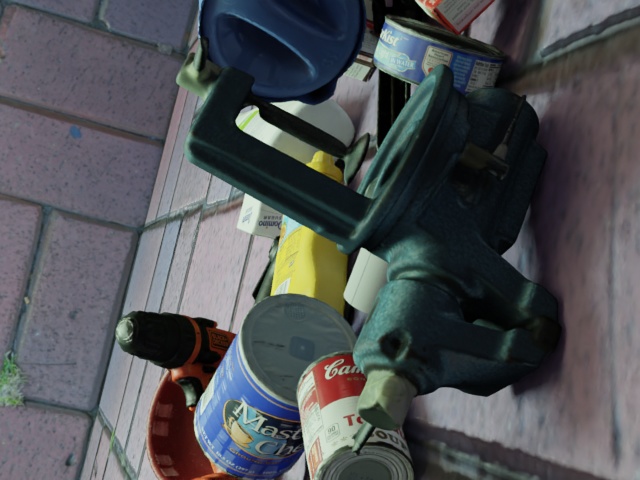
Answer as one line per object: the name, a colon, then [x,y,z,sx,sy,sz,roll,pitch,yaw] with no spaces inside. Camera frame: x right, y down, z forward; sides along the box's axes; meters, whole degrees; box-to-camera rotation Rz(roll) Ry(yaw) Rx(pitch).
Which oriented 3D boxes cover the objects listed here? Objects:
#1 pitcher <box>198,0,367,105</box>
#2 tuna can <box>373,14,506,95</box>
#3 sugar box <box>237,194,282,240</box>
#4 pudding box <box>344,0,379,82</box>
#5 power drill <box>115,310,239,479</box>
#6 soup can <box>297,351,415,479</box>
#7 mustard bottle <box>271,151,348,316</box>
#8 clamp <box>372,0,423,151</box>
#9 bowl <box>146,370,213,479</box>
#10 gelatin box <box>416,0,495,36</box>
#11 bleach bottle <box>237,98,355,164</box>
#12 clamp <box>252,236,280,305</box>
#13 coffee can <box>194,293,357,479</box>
pitcher: [-0.049,-0.235,0.921,0.243,0.144,0.149,-106,32,-57]
tuna can: [0.080,-0.123,0.723,0.086,0.086,0.034,-113,38,-67]
sugar box: [-0.050,-0.090,1.258,0.093,0.048,0.176,-159,80,-74]
pudding box: [0.013,-0.219,1.054,0.039,0.090,0.113,123,156,-48]
power drill: [-0.112,0.159,0.977,0.057,0.184,0.187,-21,68,24]
soup can: [0.023,0.132,0.724,0.102,0.068,0.069,-104,32,-60]
mustard bottle: [-0.006,0.001,0.973,0.096,0.058,0.191,135,147,-54]
clamp: [0.062,-0.171,0.860,0.209,0.036,0.164,-65,-29,-62]
bowl: [-0.112,0.189,1.123,0.162,0.055,0.162,-21,57,38]
gelatin box: [0.108,-0.185,0.724,0.089,0.030,0.073,-44,20,10]
bleach bottle: [-0.054,-0.109,1.139,0.102,0.068,0.251,-49,21,-7]
clamp: [-0.036,0.023,1.083,0.120,0.039,0.172,-90,22,-61]
coffee can: [-0.037,0.124,0.885,0.140,0.102,0.103,121,159,-47]
